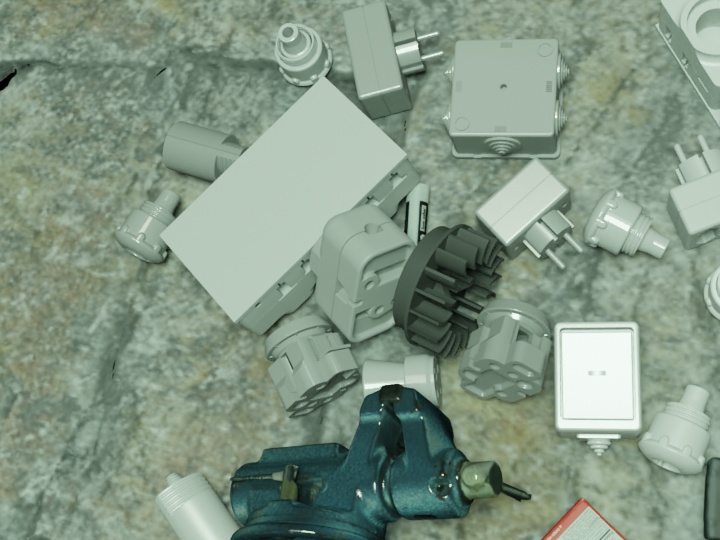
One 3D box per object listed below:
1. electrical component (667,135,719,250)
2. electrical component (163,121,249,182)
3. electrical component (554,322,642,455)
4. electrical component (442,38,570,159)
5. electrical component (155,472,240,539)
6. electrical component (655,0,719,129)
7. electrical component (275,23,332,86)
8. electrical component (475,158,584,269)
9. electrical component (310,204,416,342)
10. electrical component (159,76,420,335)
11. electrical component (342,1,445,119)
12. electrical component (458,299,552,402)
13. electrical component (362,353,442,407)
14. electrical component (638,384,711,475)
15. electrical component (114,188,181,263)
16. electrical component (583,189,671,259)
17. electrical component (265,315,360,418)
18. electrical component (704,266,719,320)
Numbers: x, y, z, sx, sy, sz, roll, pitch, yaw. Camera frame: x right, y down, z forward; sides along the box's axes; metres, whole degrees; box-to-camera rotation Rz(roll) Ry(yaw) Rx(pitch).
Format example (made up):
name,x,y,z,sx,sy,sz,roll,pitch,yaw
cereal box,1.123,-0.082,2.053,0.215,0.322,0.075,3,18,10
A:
name,x,y,z,sx,sy,sz,roll,pitch,yaw
electrical component,0.265,-0.066,0.819,0.066,0.047,0.076,-22,72,7
electrical component,-0.123,-0.097,0.921,0.081,0.043,0.043,17,80,17
electrical component,0.176,0.088,0.794,0.062,0.061,0.096,-1,76,13
electrical component,0.119,-0.139,0.872,0.100,0.048,0.099,2,76,14
electrical component,-0.127,0.195,0.848,0.043,0.043,0.081,-40,70,1
electrical component,0.320,-0.151,0.821,0.105,0.060,0.186,-27,71,5
electrical component,-0.053,-0.189,0.918,0.048,0.062,0.048,-3,75,13
electrical component,0.141,-0.034,0.841,0.066,0.047,0.076,-42,71,1
electrical component,0.000,0.000,0.830,0.054,0.095,0.059,-22,51,-29
electrical component,-0.054,-0.050,0.878,0.186,0.060,0.105,-44,65,0
electrical component,0.033,-0.181,0.904,0.076,0.047,0.083,-14,73,10
electrical component,0.112,0.059,0.813,0.058,0.078,0.057,30,59,-16
electrical component,0.033,0.089,0.836,0.055,0.045,0.045,-7,75,11
electrical component,0.235,0.114,0.783,0.048,0.048,0.062,23,75,18
electrical component,-0.177,-0.040,0.920,0.048,0.048,0.062,26,76,18
electrical component,0.207,-0.030,0.827,0.062,0.048,0.048,29,84,12
electrical component,-0.040,0.072,0.848,0.078,0.058,0.057,-46,63,40
electrical component,0.279,0.012,0.788,0.048,0.062,0.048,-3,75,12
